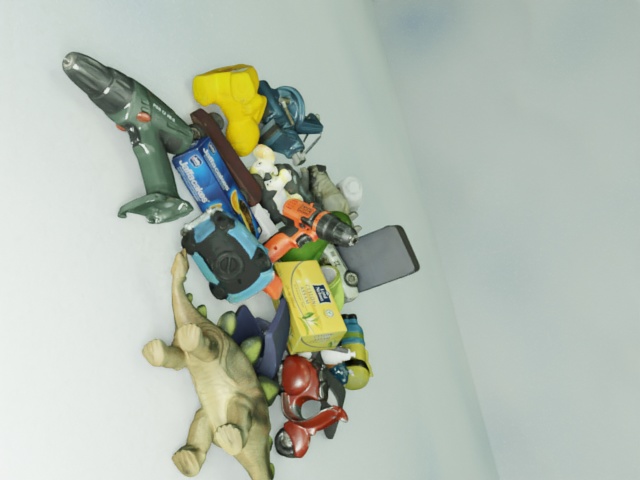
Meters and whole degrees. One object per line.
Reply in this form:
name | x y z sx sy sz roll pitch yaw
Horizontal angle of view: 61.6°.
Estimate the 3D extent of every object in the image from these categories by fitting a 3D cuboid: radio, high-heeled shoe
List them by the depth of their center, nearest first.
high-heeled shoe | -0.021 0.284 1.068 0.086 0.145 0.248 -51 150 -69
radio | 0.117 0.055 1.330 0.073 0.230 0.131 -3 72 -70

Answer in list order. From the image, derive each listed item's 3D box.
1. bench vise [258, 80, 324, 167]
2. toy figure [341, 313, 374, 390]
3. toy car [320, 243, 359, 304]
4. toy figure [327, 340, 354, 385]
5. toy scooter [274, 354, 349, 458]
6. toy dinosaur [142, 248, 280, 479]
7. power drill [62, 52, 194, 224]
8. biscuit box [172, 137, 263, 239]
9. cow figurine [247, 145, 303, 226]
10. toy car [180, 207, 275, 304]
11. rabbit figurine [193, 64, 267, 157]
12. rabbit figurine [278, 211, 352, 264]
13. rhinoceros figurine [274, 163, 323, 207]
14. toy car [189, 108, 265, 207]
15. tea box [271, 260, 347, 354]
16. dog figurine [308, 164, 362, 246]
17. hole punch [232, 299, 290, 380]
bench vise | -0.060 -0.271 1.256 0.224 0.129 0.240 50 30 17
toy figure | 0.069 0.258 1.249 0.089 0.082 0.180 45 36 -57
toy car | 0.027 0.057 1.278 0.056 0.073 0.202 -26 80 -27
toy figure | 0.026 0.243 1.179 0.058 0.064 0.154 7 65 -83
toy scooter | -0.016 0.281 0.944 0.075 0.135 0.184 44 33 -48
toy dinosaur | -0.123 0.236 0.763 0.198 0.105 0.470 -33 109 -72
power drill | -0.260 -0.131 0.761 0.232 0.086 0.207 21 46 -67
biscuit box | -0.176 -0.074 0.933 0.202 0.059 0.063 62 23 -24
cow figurine | -0.109 -0.109 1.102 0.098 0.068 0.167 -45 129 -22
toy car | -0.153 0.018 0.882 0.161 0.109 0.103 53 4 -18
rabbit figurine | -0.167 -0.255 1.070 0.162 0.122 0.173 -80 161 -67
rabbit figurine | -0.002 -0.003 1.140 0.121 0.170 0.159 61 18 -10
rhinoceros figurine | -0.062 -0.109 1.243 0.190 0.073 0.112 53 37 -43
toy car | -0.177 -0.147 0.992 0.202 0.053 0.089 55 33 -16
tea box | -0.029 0.123 1.014 0.098 0.068 0.170 -4 49 -29
dog figurine | 0.019 -0.086 1.401 0.172 0.121 0.191 99 -28 -53
hole punch | -0.091 0.173 0.915 0.142 0.092 0.115 -75 145 -61
